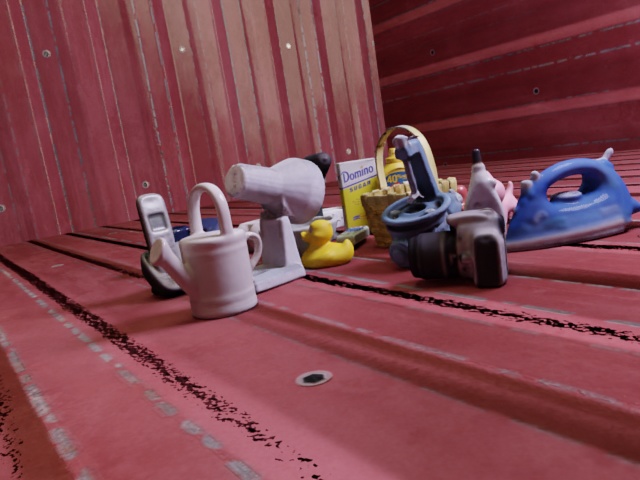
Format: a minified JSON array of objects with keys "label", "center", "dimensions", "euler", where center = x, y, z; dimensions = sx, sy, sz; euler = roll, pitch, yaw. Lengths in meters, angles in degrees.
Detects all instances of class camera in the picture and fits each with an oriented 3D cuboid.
[{"label":"camera","center":[0.201,0.007,0.837],"dimensions":[0.136,0.101,0.143],"euler":[-6,10,18]}]

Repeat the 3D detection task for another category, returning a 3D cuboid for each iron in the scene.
[{"label":"iron","center":[0.419,-0.072,0.988],"dimensions":[0.259,0.141,0.118],"euler":[-12,10,-18]}]

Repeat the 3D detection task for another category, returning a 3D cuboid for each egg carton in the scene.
[{"label":"egg carton","center":[-0.129,-0.016,1.392],"dimensions":[0.107,0.069,0.151],"euler":[-1,12,40]}]

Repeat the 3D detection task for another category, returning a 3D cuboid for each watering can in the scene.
[{"label":"watering can","center":[-0.162,0.013,0.848],"dimensions":[0.100,0.194,0.173],"euler":[-4,10,27]}]

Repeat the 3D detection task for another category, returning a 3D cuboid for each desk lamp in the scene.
[{"label":"desk lamp","center":[-0.084,-0.035,1.010],"dimensions":[0.117,0.213,0.204],"euler":[-1,12,41]}]

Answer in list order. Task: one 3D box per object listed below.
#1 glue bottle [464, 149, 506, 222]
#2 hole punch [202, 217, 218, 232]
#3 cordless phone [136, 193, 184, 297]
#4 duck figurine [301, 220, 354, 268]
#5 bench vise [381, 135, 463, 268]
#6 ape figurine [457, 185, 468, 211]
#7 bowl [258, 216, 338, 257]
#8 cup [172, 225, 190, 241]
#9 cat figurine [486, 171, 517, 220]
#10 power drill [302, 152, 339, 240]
[{"label":"glue bottle","center":[0.306,-0.086,1.085],"dimensions":[0.078,0.173,0.037],"euler":[-7,10,12]},{"label":"hole punch","center":[-0.283,-0.003,1.389],"dimensions":[0.108,0.091,0.101],"euler":[-5,10,24]},{"label":"cordless phone","center":[-0.259,0.000,1.047],"dimensions":[0.093,0.185,0.148],"euler":[-1,12,41]},{"label":"duck figurine","center":[0.010,0.004,1.084],"dimensions":[0.104,0.086,0.078],"euler":[-5,10,20]},{"label":"bench vise","center":[0.175,-0.078,1.006],"dimensions":[0.121,0.220,0.208],"euler":[-4,10,25]},{"label":"ape figurine","center":[0.311,-0.076,1.273],"dimensions":[0.076,0.092,0.077],"euler":[-9,9,-3]},{"label":"bowl","center":[-0.041,0.000,1.190],"dimensions":[0.167,0.075,0.167],"euler":[-8,9,2]},{"label":"cup","center":[-0.316,0.019,1.274],"dimensions":[0.117,0.095,0.091],"euler":[-8,9,2]},{"label":"cat figurine","center":[0.378,-0.092,1.228],"dimensions":[0.128,0.118,0.067],"euler":[-15,11,-36]},{"label":"power drill","center":[-0.010,-0.102,1.370],"dimensions":[0.076,0.208,0.229],"euler":[-12,10,-19]}]
